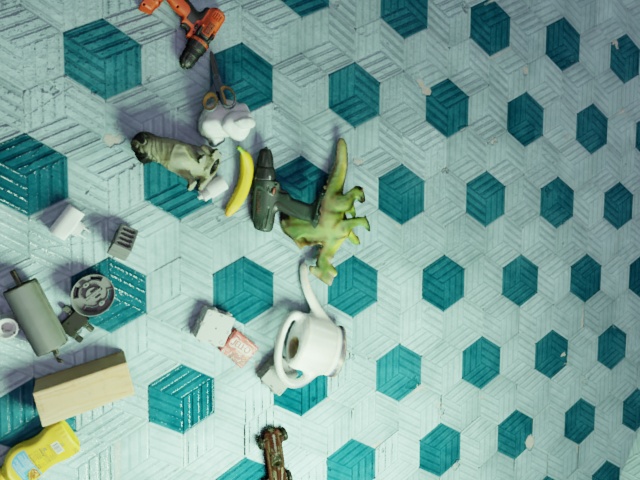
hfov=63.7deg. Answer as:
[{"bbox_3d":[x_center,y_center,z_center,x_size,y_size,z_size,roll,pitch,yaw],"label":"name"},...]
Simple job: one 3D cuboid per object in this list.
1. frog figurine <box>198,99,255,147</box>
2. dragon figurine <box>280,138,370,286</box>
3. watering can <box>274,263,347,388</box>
[{"bbox_3d":[-0.239,-0.306,1.318,0.138,0.159,0.121,-25,103,-20],"label":"frog figurine"},{"bbox_3d":[0.005,-0.075,1.491,0.244,0.122,0.410,-13,90,-15],"label":"dragon figurine"},{"bbox_3d":[-0.016,0.258,1.496,0.223,0.103,0.352,24,70,-30],"label":"watering can"}]
